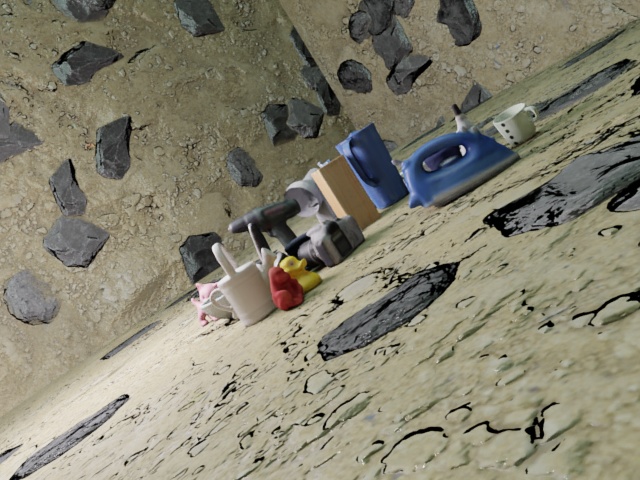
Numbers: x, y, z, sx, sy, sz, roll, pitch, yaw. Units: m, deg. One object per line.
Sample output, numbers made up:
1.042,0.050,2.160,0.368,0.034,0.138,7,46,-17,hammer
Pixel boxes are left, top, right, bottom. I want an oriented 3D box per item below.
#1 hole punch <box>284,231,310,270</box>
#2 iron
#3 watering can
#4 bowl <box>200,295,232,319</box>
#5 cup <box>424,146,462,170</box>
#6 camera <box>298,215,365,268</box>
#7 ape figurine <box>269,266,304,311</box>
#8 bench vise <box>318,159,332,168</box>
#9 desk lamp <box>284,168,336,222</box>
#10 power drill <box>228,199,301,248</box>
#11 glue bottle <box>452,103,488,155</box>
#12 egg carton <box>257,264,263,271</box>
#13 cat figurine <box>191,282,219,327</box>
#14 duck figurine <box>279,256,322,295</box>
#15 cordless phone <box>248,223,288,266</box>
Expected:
-0.034,0.025,1.514,0.108,0.091,0.101,-32,7,3,hole punch
0.293,-0.175,1.271,0.258,0.141,0.119,-30,8,15,iron
-0.174,0.085,1.292,0.173,0.194,0.100,-35,8,-19,watering can
-0.224,0.157,1.496,0.167,0.075,0.167,-32,7,5,bowl
0.317,-0.185,1.421,0.091,0.095,0.118,-30,7,13,cup
0.013,0.005,1.409,0.136,0.101,0.143,-25,10,43,camera
-0.076,0.097,1.202,0.076,0.092,0.078,-25,10,45,ape figurine
0.098,-0.203,1.975,0.207,0.220,0.122,-29,8,25,bench vise
-0.001,-0.124,1.887,0.117,0.213,0.204,-26,9,38,desk lamp
-0.139,-0.017,1.777,0.230,0.208,0.075,-34,8,-17,power drill
0.351,-0.239,1.330,0.078,0.173,0.037,-33,8,-6,glue bottle
-0.218,0.130,1.676,0.150,0.069,0.107,-29,8,23,egg carton
-0.317,0.171,1.627,0.127,0.118,0.067,-27,9,38,cat figurine
-0.059,0.079,1.273,0.104,0.086,0.078,-28,9,31,duck figurine
-0.133,0.042,1.439,0.094,0.185,0.147,-33,7,-10,cordless phone
